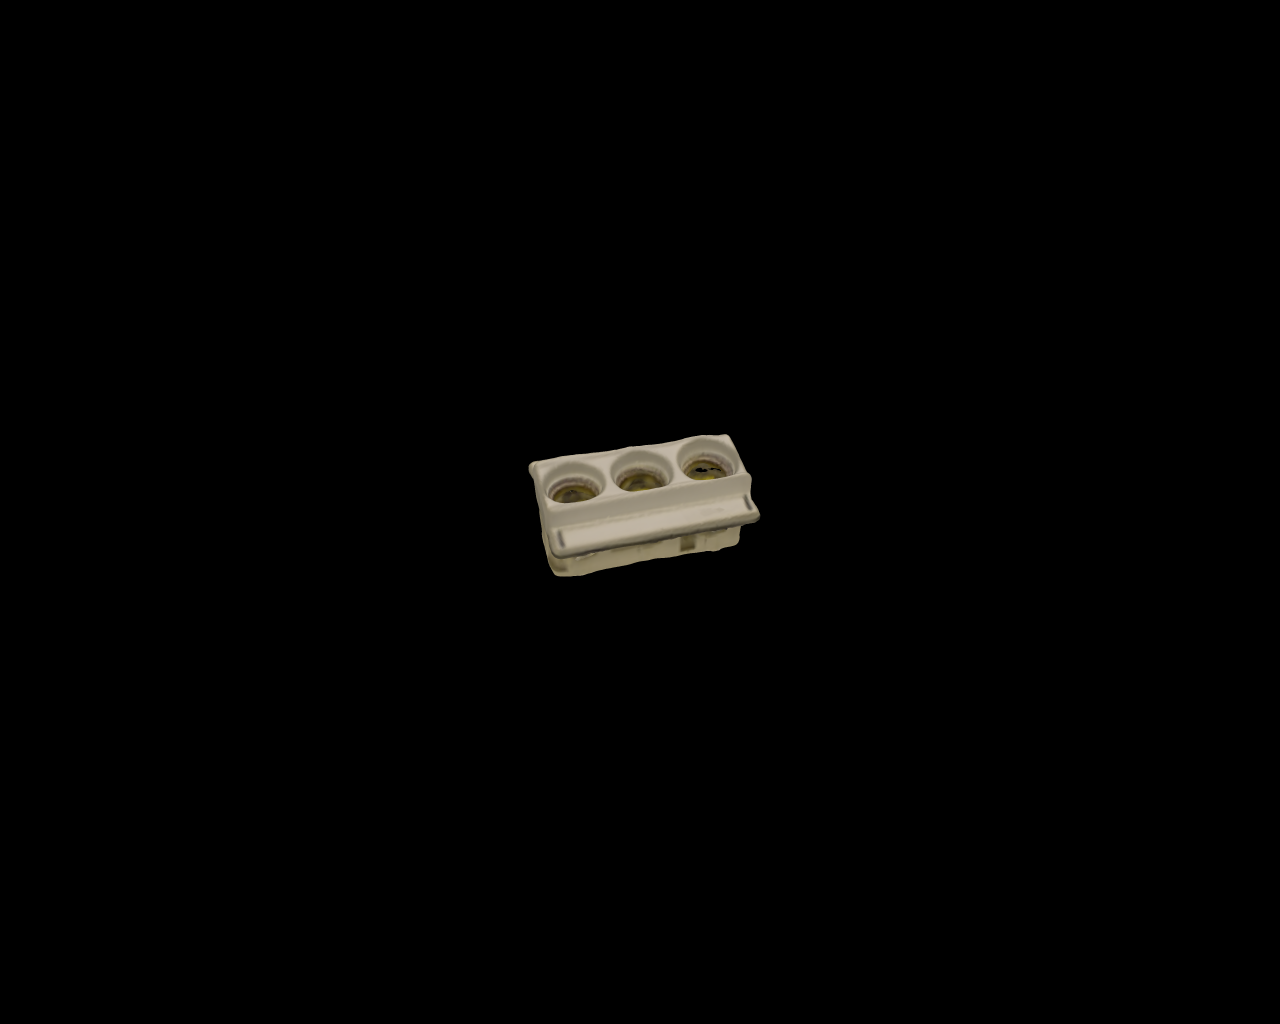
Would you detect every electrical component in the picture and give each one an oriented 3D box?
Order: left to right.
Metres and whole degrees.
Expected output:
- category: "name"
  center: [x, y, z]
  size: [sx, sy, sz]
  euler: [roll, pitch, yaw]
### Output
- category: "electrical component"
  center: [0.001, -0.003, 0.650]
  size: [0.121, 0.063, 0.079]
  euler: [-10, 43, -11]
